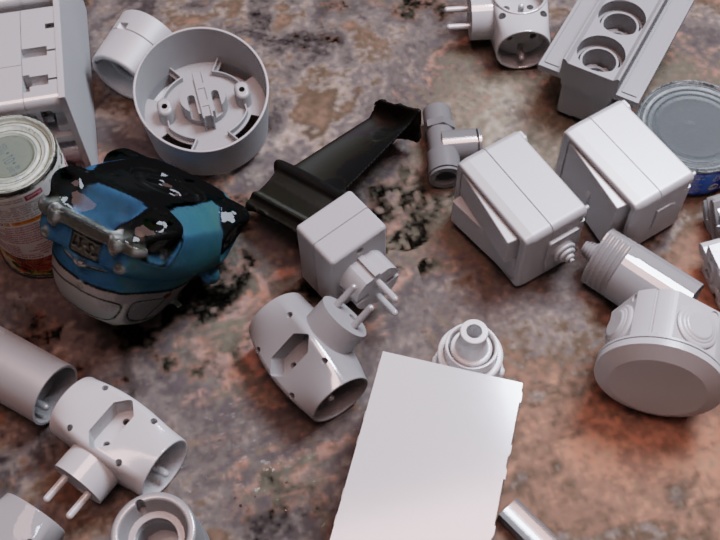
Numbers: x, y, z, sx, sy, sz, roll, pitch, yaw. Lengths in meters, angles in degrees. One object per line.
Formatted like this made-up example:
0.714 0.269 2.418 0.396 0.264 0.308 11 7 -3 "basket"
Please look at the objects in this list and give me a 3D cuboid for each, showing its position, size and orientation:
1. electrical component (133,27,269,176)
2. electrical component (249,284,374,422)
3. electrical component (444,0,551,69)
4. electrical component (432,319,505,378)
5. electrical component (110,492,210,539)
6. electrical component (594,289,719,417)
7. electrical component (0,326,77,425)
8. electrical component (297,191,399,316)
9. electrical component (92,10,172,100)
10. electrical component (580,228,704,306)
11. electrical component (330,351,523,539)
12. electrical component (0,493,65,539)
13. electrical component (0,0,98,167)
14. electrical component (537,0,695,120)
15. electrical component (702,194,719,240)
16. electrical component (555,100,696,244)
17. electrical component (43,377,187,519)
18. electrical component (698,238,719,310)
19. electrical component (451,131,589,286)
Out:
-0.116 -0.123 0.802 0.099 0.064 0.099 0 59 1 "electrical component"
-0.023 0.044 0.700 0.079 0.043 0.077 -48 64 17 "electrical component"
0.107 -0.203 0.857 0.079 0.044 0.077 -3 59 0 "electrical component"
0.071 0.054 0.693 0.048 0.062 0.048 0 59 0 "electrical component"
-0.119 0.163 0.640 0.055 0.047 0.055 -1 59 1 "electrical component"
0.192 0.054 0.682 0.080 0.080 0.051 15 55 10 "electrical component"
-0.232 0.064 0.705 0.081 0.043 0.043 25 63 16 "electrical component"
0.000 0.000 0.725 0.047 0.065 0.076 -36 65 -18 "electrical component"
-0.174 -0.165 0.836 0.055 0.055 0.047 24 66 15 "electrical component"
0.186 0.006 0.731 0.081 0.043 0.043 35 66 20 "electrical component"
0.038 0.136 0.645 0.089 0.061 0.150 12 60 8 "electrical component"
-0.232 0.169 0.642 0.079 0.043 0.077 26 63 16 "electrical component"
-0.242 -0.161 0.804 0.060 0.105 0.186 -10 59 -5 "electrical component"
0.196 -0.174 0.827 0.079 0.063 0.121 25 63 15 "electrical component"
0.271 -0.041 0.760 0.046 0.040 0.040 -15 60 -2 "electrical component"
0.179 -0.069 0.765 0.061 0.061 0.096 -29 63 -15 "electrical component"
-0.163 0.118 0.670 0.077 0.043 0.079 30 64 18 "electrical component"
0.270 0.003 0.731 0.055 0.048 0.066 -15 60 1 "electrical component"
0.111 -0.036 0.747 0.061 0.061 0.096 -29 63 -15 "electrical component"
